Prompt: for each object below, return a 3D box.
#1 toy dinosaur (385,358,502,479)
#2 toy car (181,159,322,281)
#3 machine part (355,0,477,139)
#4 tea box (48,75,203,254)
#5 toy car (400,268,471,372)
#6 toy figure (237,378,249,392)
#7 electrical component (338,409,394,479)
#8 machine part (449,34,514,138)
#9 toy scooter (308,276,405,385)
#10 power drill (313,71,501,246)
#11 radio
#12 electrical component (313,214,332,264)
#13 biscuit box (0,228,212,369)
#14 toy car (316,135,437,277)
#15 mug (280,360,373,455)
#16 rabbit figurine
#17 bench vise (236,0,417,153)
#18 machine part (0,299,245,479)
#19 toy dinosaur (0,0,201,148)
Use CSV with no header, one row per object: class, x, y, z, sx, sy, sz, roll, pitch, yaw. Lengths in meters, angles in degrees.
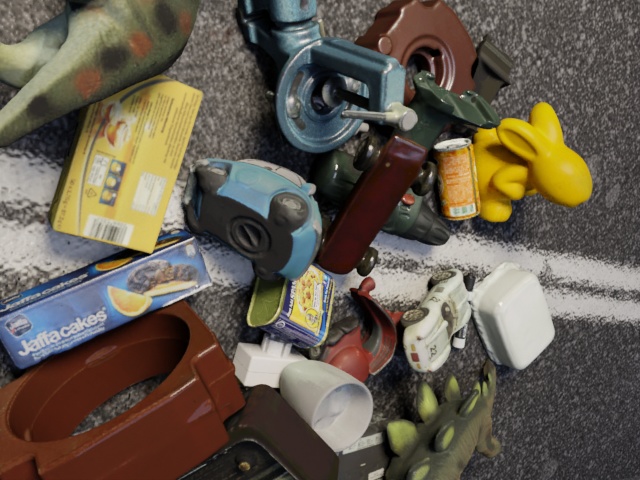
toy dinosaur,0.153,0.319,0.761,0.471,0.105,0.198,-43,127,-38
toy car,-0.064,-0.035,0.590,0.103,0.162,0.109,-54,170,-49
machine part,0.123,-0.214,0.685,0.179,0.056,0.179,-8,106,-30
tea box,-0.191,-0.082,0.526,0.098,0.068,0.169,19,91,-32
toy car,0.169,0.108,0.755,0.202,0.056,0.073,-37,115,-50
toy figure,-0.063,0.239,0.672,0.180,0.082,0.089,27,85,-32
electrical component,0.045,0.320,0.772,0.115,0.058,0.134,-1,103,-28
machine part,0.226,-0.209,0.757,0.084,0.039,0.139,30,85,-38
toy scooter,0.050,0.128,0.715,0.184,0.075,0.135,-32,119,-26
power drill,0.123,-0.092,0.664,0.232,0.086,0.207,17,134,-26
radio,-0.105,0.257,0.553,0.229,0.073,0.131,-35,100,15
electrical component,-0.001,-0.002,0.685,0.094,0.021,0.063,17,93,-31
biscuit box,-0.218,0.055,0.549,0.203,0.063,0.059,-25,112,-23
toy car,0.054,-0.036,0.615,0.089,0.053,0.202,22,127,-10
mug,0.000,0.192,0.625,0.081,0.107,0.109,-11,109,-29
rabbit figurine,0.298,-0.104,0.746,0.122,0.173,0.162,-24,118,-19
bench vise,0.010,-0.175,0.533,0.129,0.241,0.223,-15,126,-30
machine part,-0.188,0.152,0.508,0.201,0.201,0.087,-30,117,-21
toy dinosaur,-0.159,-0.217,0.438,0.192,0.131,0.404,10,81,-24
